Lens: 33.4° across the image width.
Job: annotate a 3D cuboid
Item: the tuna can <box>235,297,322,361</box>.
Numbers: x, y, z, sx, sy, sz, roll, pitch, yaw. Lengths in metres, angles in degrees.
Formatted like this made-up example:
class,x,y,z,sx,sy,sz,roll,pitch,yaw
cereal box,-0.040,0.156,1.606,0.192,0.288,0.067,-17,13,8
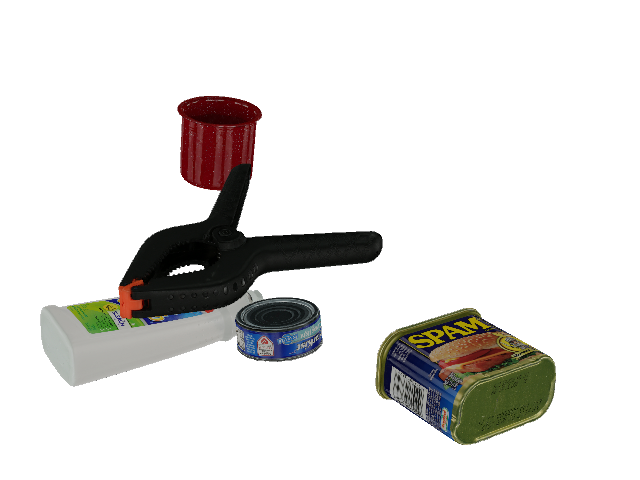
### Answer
class,x,y,z,sx,sy,sz,roll,pitch,yaw
tuna can,-0.041,0.087,1.055,0.086,0.034,0.086,-4,19,1

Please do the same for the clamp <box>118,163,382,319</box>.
class,x,y,z,sx,sy,sz,roll,pitch,yaw
clamp,-0.078,0.002,0.845,0.209,0.036,0.165,-23,41,-34

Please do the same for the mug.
class,x,y,z,sx,sy,sz,roll,pitch,yaw
mug,-0.112,-0.113,1.203,0.093,0.081,0.117,10,27,7

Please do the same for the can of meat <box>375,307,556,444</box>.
class,x,y,z,sx,sy,sz,roll,pitch,yaw
can of meat,0.105,0.097,0.762,0.101,0.057,0.084,-13,27,-34

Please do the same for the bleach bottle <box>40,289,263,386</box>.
class,x,y,z,sx,sy,sz,roll,pitch,yaw
bleach bottle,-0.183,0.093,1.224,0.250,0.068,0.103,-13,33,-31
